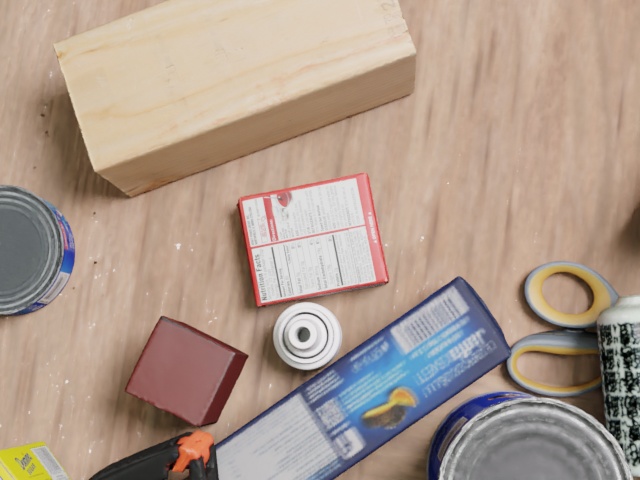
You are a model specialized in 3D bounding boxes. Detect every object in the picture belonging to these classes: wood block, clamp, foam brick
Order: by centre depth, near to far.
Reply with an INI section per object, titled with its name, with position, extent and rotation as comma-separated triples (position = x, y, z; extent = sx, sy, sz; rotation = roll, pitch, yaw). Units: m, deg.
[clamp]
position = -0.111, 0.209, 0.652
extent = 0.164, 0.036, 0.210
rotation = 38, 110, 3
[foam brick]
position = -0.082, 0.083, 0.671
extent = 0.053, 0.078, 0.051
rotation = 26, 84, 6
[wood block]
position = -0.050, -0.111, 0.685
extent = 0.206, 0.091, 0.090
rotation = -20, 82, 2

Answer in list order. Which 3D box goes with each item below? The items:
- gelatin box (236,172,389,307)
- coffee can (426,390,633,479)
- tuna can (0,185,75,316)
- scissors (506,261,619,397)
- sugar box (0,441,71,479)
[gelatin box]
position = -0.005, 0.001, 0.700
extent = 0.089, 0.030, 0.073
rotation = -11, 84, 3
[coffee can]
position = 0.116, 0.140, 0.619
extent = 0.103, 0.140, 0.103
rotation = 0, 83, 4
[tuna can]
position = -0.208, 0.008, 0.711
extent = 0.086, 0.034, 0.086
rotation = 0, 83, 4
[scissors]
position = 0.217, 0.052, 0.684
extent = 0.202, 0.016, 0.096
rotation = -9, 84, 3
[sugar box]
position = -0.240, 0.199, 0.661
extent = 0.176, 0.093, 0.048
rotation = -39, 81, -2
